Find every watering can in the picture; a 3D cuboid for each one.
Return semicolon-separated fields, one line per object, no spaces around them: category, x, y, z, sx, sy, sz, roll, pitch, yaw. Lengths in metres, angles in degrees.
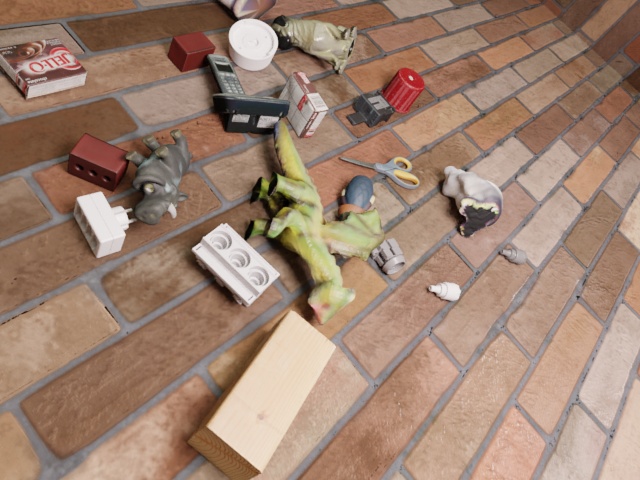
watering can;-0.188;-0.657;1.281;0.225;0.102;0.353;46;47;6

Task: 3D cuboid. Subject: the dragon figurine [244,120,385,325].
dragon figurine;0.003;-0.047;0.929;0.242;0.120;0.420;20;51;-17

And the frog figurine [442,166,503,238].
frog figurine;0.348;-0.106;1.181;0.135;0.122;0.163;50;27;-37
